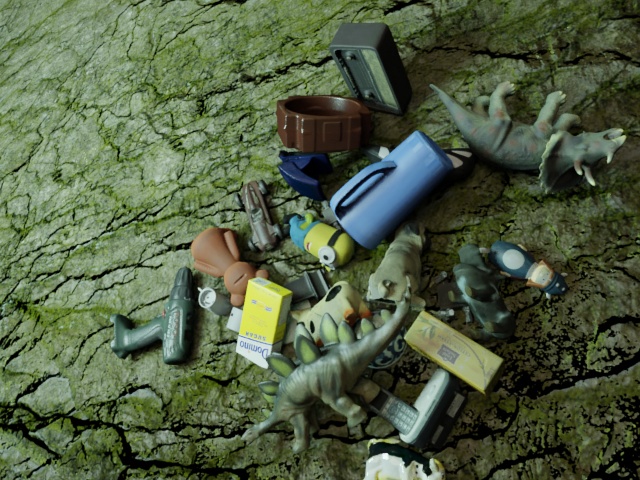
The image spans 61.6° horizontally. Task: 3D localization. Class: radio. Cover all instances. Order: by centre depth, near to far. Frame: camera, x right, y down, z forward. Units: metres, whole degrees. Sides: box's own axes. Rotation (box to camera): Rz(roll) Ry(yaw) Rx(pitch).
[{"bbox_3d":[0.119,-0.387,1.228,0.131,0.229,0.073,17,72,31],"label":"radio"}]

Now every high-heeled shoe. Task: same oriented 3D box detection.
[{"bbox_3d":[0.216,-0.193,1.193,0.249,0.086,0.145,38,82,26],"label":"high-heeled shoe"}]

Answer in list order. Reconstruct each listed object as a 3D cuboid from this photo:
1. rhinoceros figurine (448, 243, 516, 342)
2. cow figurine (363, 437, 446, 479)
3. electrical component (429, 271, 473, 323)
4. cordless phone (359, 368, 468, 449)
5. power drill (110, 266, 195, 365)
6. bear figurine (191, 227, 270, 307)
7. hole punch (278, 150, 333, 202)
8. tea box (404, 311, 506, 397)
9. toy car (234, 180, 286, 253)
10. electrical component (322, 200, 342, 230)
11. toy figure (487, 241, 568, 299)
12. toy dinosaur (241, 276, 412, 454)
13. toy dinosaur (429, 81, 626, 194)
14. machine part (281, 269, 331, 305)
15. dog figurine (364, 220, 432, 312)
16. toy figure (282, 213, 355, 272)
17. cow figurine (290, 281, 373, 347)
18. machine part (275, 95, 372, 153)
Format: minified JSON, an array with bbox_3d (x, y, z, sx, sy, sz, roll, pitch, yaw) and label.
[{"bbox_3d":[0.310,0.097,1.016,0.112,0.073,0.190,-13,70,-21],"label":"rhinoceros figurine"},{"bbox_3d":[0.164,0.411,0.964,0.168,0.068,0.098,-1,63,21],"label":"cow figurine"},{"bbox_3d":[0.258,0.113,1.062,0.078,0.045,0.102,-7,66,21],"label":"electrical component"},{"bbox_3d":[0.168,0.291,1.012,0.184,0.088,0.146,23,78,48],"label":"cordless phone"},{"bbox_3d":[-0.390,0.190,1.279,0.207,0.086,0.232,-13,67,8],"label":"power drill"},{"bbox_3d":[-0.204,0.060,1.248,0.196,0.132,0.120,41,89,12],"label":"bear figurine"},{"bbox_3d":[-0.035,-0.146,1.247,0.116,0.142,0.092,2,76,13],"label":"hole punch"},{"bbox_3d":[0.250,0.210,0.994,0.170,0.098,0.068,29,80,31],"label":"tea box"},{"bbox_3d":[-0.150,-0.063,1.299,0.089,0.053,0.202,-27,62,13],"label":"toy car"},{"bbox_3d":[0.041,-0.061,1.237,0.063,0.021,0.094,-30,59,7],"label":"electrical component"},{"bbox_3d":[0.397,0.057,1.026,0.155,0.058,0.064,33,121,28],"label":"toy figure"},{"bbox_3d":[0.014,0.246,0.993,0.471,0.105,0.198,-38,95,17],"label":"toy dinosaur"},{"bbox_3d":[0.394,-0.209,1.099,0.405,0.131,0.192,16,73,28],"label":"toy dinosaur"},{"bbox_3d":[-0.044,0.115,1.174,0.139,0.039,0.084,-18,65,-8],"label":"machine part"},{"bbox_3d":[0.159,0.037,1.068,0.121,0.172,0.190,5,77,12],"label":"dog figurine"},{"bbox_3d":[-0.003,-0.006,1.199,0.180,0.082,0.089,36,84,33],"label":"toy figure"},{"bbox_3d":[0.009,0.158,1.089,0.195,0.085,0.127,-50,44,32],"label":"cow figurine"},{"bbox_3d":[0.005,-0.269,1.236,0.201,0.087,0.202,-5,31,-12],"label":"machine part"}]
